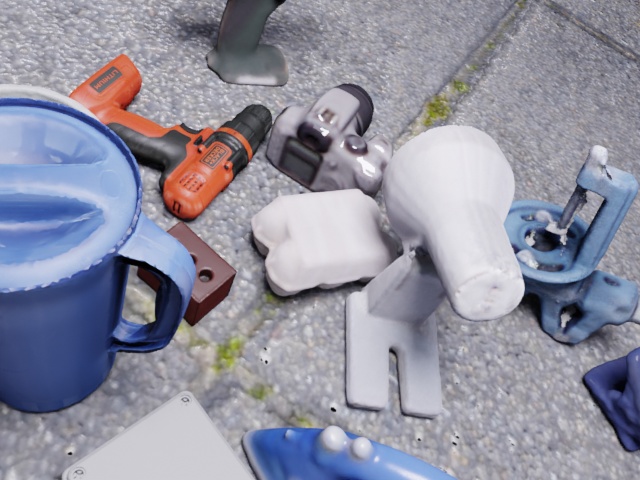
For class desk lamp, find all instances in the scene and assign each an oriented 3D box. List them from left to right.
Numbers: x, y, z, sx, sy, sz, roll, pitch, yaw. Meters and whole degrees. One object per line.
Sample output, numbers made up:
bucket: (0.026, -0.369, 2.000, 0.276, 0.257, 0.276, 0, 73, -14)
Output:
desk lamp: (0.106, 0.031, 0.532, 0.118, 0.213, 0.203, 10, 54, -13)

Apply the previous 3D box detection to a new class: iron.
iron: (0.061, 0.202, 0.442, 0.258, 0.141, 0.119, 30, 52, 2)

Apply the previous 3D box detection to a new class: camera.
camera: (0.030, -0.129, 0.686, 0.143, 0.100, 0.137, 32, 52, 3)

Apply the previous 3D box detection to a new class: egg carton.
egg carton: (0.006, 0.002, 0.606, 0.151, 0.069, 0.107, -9, 60, -25)

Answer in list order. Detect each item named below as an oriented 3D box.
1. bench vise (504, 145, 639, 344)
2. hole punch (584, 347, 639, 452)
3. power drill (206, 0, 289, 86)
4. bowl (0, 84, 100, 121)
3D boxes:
bench vise: (0.280, 0.003, 0.611, 0.207, 0.219, 0.121, 20, 52, -5)
hole punch: (0.365, 0.161, 0.614, 0.109, 0.091, 0.101, -12, 61, -26)
power drill: (-0.061, -0.292, 0.698, 0.230, 0.208, 0.075, -3, 58, -22)
bowl: (-0.284, -0.064, 0.543, 0.168, 0.074, 0.167, 10, 54, -14)
